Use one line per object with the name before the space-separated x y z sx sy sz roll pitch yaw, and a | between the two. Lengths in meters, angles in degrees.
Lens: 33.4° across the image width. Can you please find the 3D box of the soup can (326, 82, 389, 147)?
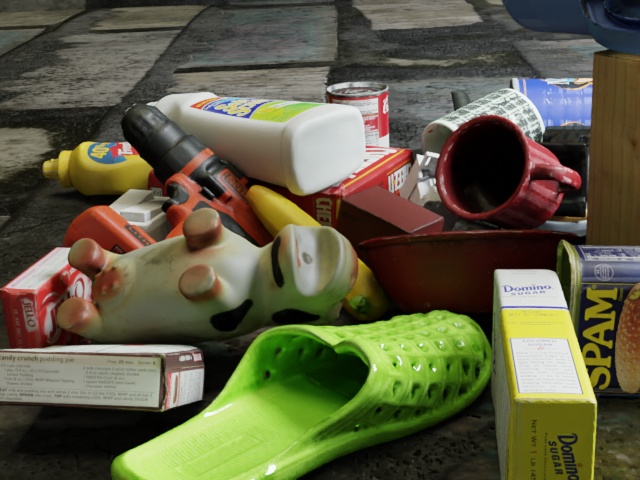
soup can | 0.043 -0.119 1.183 0.068 0.102 0.068 -3 19 1

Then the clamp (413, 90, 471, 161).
clamp | 0.162 -0.107 1.163 0.172 0.039 0.120 26 79 48

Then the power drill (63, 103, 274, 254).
power drill | -0.127 -0.024 0.879 0.184 0.057 0.187 43 34 0

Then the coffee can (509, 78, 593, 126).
coffee can | 0.280 -0.128 1.175 0.140 0.103 0.102 0 20 7

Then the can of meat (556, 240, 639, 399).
can of meat | 0.194 0.053 0.679 0.084 0.102 0.057 1 18 4

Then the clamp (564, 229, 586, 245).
clamp | 0.245 0.010 0.881 0.209 0.036 0.165 -8 16 -13

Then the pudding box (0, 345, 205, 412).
pudding box | -0.138 0.087 0.677 0.113 0.039 0.090 -1 -4 9

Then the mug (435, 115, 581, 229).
mug | 0.171 -0.054 0.928 0.117 0.093 0.081 0 -12 40

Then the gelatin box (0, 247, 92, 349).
gelatin box | -0.192 0.054 0.768 0.030 0.073 0.089 2 20 12

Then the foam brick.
foam brick | 0.058 -0.005 0.909 0.078 0.053 0.051 29 33 33

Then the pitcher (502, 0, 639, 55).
pitcher | 0.236 -0.187 0.709 0.243 0.145 0.148 11 8 44

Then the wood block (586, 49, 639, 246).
wood block | 0.247 -0.028 0.741 0.090 0.206 0.090 -14 22 -28

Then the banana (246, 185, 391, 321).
banana | 0.005 0.014 0.857 0.037 0.069 0.198 -42 40 -5

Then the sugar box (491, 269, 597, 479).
sugar box | 0.121 0.089 0.596 0.048 0.093 0.176 1 20 8

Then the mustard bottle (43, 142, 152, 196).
mustard bottle | -0.209 -0.079 1.172 0.191 0.058 0.096 -1 23 5

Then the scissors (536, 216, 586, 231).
scissors | 0.295 -0.032 1.032 0.201 0.016 0.096 -8 20 -14

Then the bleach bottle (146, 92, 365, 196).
bleach bottle | -0.083 -0.100 0.996 0.251 0.068 0.102 13 28 39

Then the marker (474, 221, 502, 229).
marker | 0.149 -0.027 1.032 0.020 0.020 0.121 -15 22 -32

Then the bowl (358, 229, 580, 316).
bowl | 0.108 0.027 0.781 0.162 0.055 0.162 -1 -5 0

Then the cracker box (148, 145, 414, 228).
cracker box | -0.036 -0.051 1.047 0.214 0.072 0.164 8 23 26
